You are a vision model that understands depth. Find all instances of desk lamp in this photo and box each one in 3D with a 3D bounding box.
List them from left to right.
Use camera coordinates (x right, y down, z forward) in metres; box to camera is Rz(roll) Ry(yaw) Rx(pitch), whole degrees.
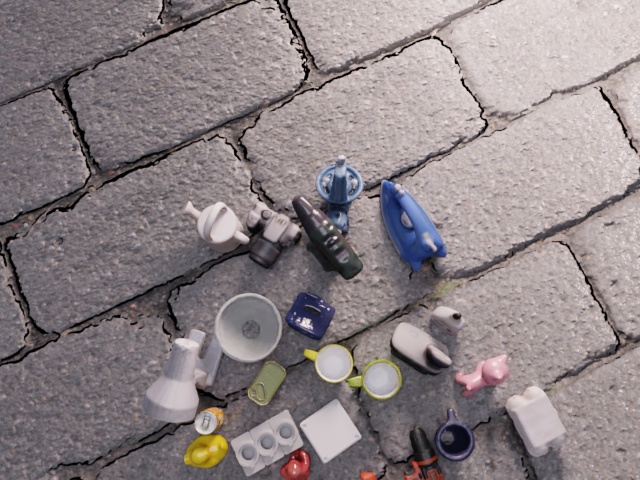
[{"bbox_3d":[-0.312,0.309,1.328,0.118,0.213,0.203,16,78,4],"label":"desk lamp"}]

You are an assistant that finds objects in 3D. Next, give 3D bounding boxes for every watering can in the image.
[{"bbox_3d":[-0.259,-0.037,1.413,0.173,0.194,0.101,5,78,1],"label":"watering can"}]

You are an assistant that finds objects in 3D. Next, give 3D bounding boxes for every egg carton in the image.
[{"bbox_3d":[0.518,0.434,1.374,0.107,0.069,0.150,-26,79,-5],"label":"egg carton"}]

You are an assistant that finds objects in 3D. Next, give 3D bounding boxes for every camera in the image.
[{"bbox_3d":[-0.136,-0.008,1.454,0.143,0.101,0.137,31,80,7],"label":"camera"}]

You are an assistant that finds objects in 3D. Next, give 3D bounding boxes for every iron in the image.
[{"bbox_3d":[0.224,-0.059,1.445,0.118,0.141,0.258,-27,79,-5],"label":"iron"}]

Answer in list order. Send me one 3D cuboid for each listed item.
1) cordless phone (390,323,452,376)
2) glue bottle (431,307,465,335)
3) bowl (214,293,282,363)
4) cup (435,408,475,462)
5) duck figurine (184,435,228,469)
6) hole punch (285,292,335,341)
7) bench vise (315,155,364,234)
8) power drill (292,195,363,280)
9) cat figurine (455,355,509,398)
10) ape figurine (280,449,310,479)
[{"bbox_3d":[0.242,0.257,1.354,0.147,0.185,0.094,28,79,6],"label":"cordless phone"},{"bbox_3d":[0.315,0.190,1.374,0.078,0.173,0.037,41,81,8],"label":"glue bottle"},{"bbox_3d":[-0.174,0.219,1.418,0.167,0.075,0.167,0,78,0],"label":"bowl"},{"bbox_3d":[0.308,0.457,1.356,0.091,0.095,0.118,-6,78,-1],"label":"cup"},{"bbox_3d":[-0.272,0.503,1.351,0.104,0.086,0.077,-18,78,-4],"label":"duck figurine"},{"bbox_3d":[-0.025,0.185,1.417,0.108,0.091,0.101,25,79,6],"label":"hole punch"},{"bbox_3d":[0.057,-0.110,1.416,0.121,0.220,0.207,-13,78,-2],"label":"bench vise"},{"bbox_3d":[0.013,0.005,1.397,0.076,0.208,0.229,-40,80,-8],"label":"power drill"},{"bbox_3d":[0.397,0.327,1.373,0.128,0.118,0.067,-29,79,-6],"label":"cat figurine"},{"bbox_3d":[-0.057,0.535,1.341,0.078,0.092,0.076,-20,78,-4],"label":"ape figurine"}]
